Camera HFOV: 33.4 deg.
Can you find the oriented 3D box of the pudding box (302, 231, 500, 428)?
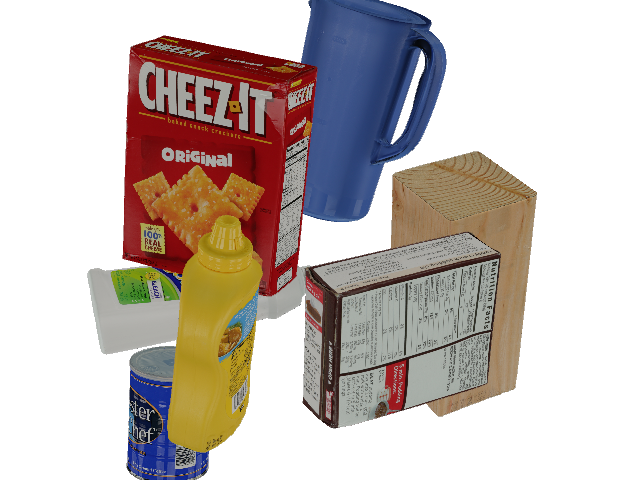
[{"bbox_3d":[0.046,0.050,0.609,0.113,0.090,0.039,-13,28,-28],"label":"pudding box"}]

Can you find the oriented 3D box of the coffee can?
[{"bbox_3d":[-0.185,0.213,1.311,0.103,0.140,0.103,4,15,-1],"label":"coffee can"}]

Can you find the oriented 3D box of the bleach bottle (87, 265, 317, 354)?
[{"bbox_3d":[-0.124,0.058,1.180,0.250,0.068,0.103,-10,36,-13],"label":"bleach bottle"}]

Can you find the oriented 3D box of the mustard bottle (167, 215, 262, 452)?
[{"bbox_3d":[-0.080,0.066,0.832,0.058,0.192,0.096,18,33,13],"label":"mustard bottle"}]

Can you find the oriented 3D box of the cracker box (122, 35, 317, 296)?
[{"bbox_3d":[-0.099,-0.068,0.999,0.164,0.214,0.072,15,25,18],"label":"cracker box"}]

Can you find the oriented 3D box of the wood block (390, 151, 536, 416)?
[{"bbox_3d":[0.121,0.039,0.940,0.090,0.206,0.091,-16,35,-22],"label":"wood block"}]

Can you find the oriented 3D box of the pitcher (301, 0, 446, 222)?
[{"bbox_3d":[0.038,-0.144,1.183,0.145,0.243,0.149,10,20,-10],"label":"pitcher"}]
